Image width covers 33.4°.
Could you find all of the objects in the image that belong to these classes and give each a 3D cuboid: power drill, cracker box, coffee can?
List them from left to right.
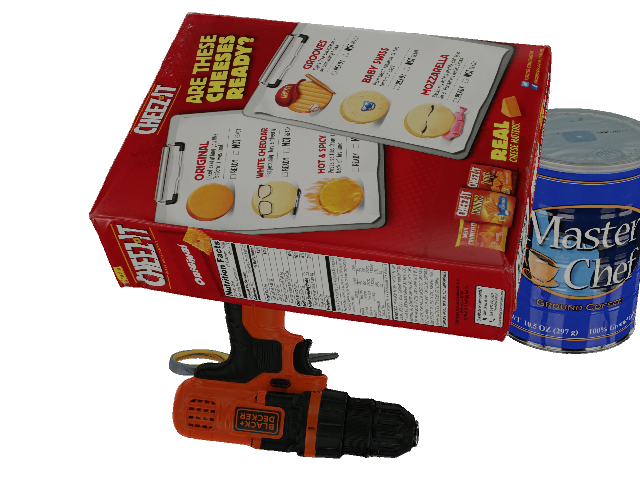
[{"bbox_3d":[-0.012,0.067,0.793,0.184,0.187,0.057,5,0,3],"label":"power drill"},{"bbox_3d":[0.008,-0.040,0.579,0.214,0.164,0.072,7,-39,13],"label":"cracker box"},{"bbox_3d":[0.172,-0.008,0.735,0.103,0.140,0.103,-1,27,0],"label":"coffee can"}]

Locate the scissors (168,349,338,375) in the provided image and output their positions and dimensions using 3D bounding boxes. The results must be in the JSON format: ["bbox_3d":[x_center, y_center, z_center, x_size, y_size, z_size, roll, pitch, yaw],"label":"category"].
[{"bbox_3d":[-0.067,0.148,1.191,0.201,0.016,0.096,4,25,-14],"label":"scissors"}]
